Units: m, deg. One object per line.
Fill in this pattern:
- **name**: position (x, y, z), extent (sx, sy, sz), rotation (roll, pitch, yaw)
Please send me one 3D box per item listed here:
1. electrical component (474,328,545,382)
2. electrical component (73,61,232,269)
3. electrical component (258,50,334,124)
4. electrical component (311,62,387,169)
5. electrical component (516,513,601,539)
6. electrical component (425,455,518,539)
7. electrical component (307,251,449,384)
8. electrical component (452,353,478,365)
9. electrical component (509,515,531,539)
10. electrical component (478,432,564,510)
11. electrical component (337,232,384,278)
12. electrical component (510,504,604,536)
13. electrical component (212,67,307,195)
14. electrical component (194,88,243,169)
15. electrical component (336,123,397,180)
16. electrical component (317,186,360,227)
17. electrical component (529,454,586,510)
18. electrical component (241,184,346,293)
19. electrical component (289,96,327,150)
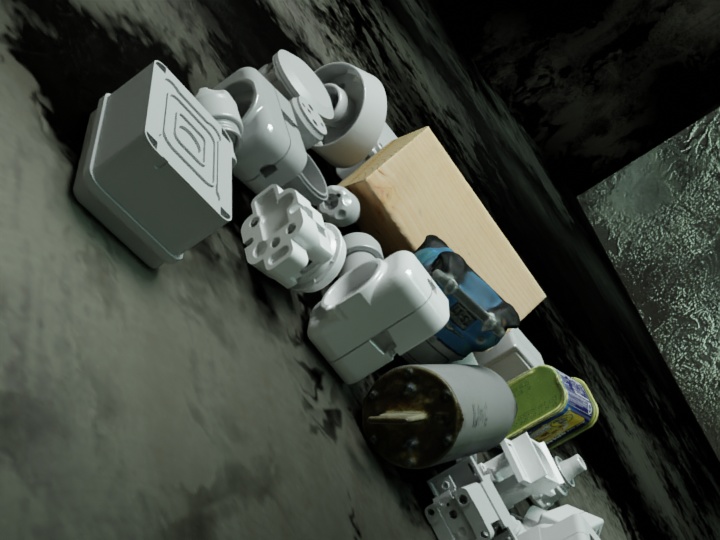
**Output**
- **electrical component**: position (0.153, 0.099, 1.148), extent (0.096, 0.062, 0.061), rotation (47, 19, -33)
- **electrical component**: position (-0.124, -0.065, 0.654), extent (0.078, 0.057, 0.113), rotation (47, 19, -31)
- **electrical component**: position (-0.066, -0.164, 1.019), extent (0.080, 0.051, 0.080), rotation (46, 21, -23)
- **electrical component**: position (-0.018, -0.156, 1.078), extent (0.064, 0.099, 0.099), rotation (24, 36, -52)
- **electrical component**: position (0.142, 0.231, 0.812), extent (0.050, 0.089, 0.055), rotation (53, 16, -16)
- **electrical component**: position (0.082, 0.187, 0.810), extent (0.081, 0.042, 0.064), rotation (61, 20, 15)
- **electrical component**: position (0.011, 0.032, 0.796), extent (0.059, 0.095, 0.053), rotation (52, 16, -17)
- **electrical component**: position (0.079, 0.070, 1.019), extent (0.043, 0.043, 0.081), rotation (35, 27, -53)
- **electrical component**: position (0.131, 0.228, 0.876), extent (0.078, 0.040, 0.040), rotation (55, 16, -7)
- **electrical component**: position (0.136, 0.179, 0.942), extent (0.081, 0.064, 0.042), rotation (34, 28, -54)
- **electrical component**: position (0.000, 0.000, 0.919), extent (0.045, 0.045, 0.055), rotation (46, 19, -33)
- **electrical component**: position (0.163, 0.231, 0.945), extent (0.076, 0.047, 0.083), rotation (19, 2, 26)
- **electrical component**: position (-0.087, -0.114, 0.864), extent (0.059, 0.054, 0.095), rotation (41, 22, -44)
- **electrical component**: position (-0.107, -0.101, 0.799), extent (0.043, 0.043, 0.062), rotation (35, 29, -53)
- **electrical component**: position (0.024, -0.105, 1.170), extent (0.108, 0.056, 0.108), rotation (49, 18, -26)
- **electrical component**: position (-0.016, -0.056, 1.001), extent (0.035, 0.035, 0.061), rotation (62, 14, 19)
- **electrical component**: position (0.193, 0.204, 1.064), extent (0.048, 0.062, 0.048), rotation (50, 17, -22)
- **electrical component**: position (-0.047, -0.019, 0.794), extent (0.057, 0.058, 0.078), rotation (38, 24, -41)
- **electrical component**: position (-0.063, -0.120, 0.944), extent (0.045, 0.055, 0.045), rotation (50, 17, -22)
